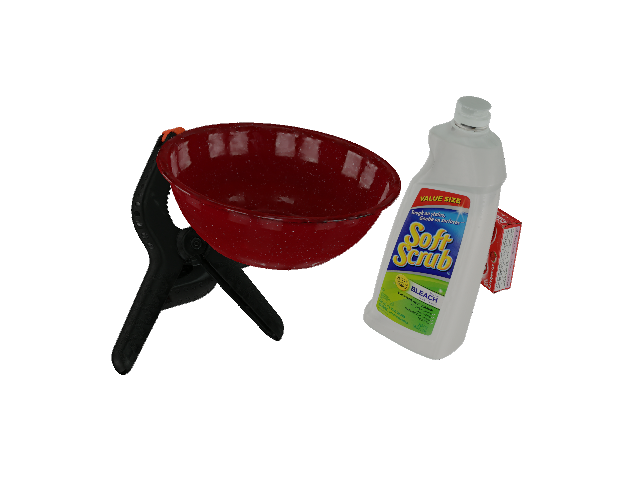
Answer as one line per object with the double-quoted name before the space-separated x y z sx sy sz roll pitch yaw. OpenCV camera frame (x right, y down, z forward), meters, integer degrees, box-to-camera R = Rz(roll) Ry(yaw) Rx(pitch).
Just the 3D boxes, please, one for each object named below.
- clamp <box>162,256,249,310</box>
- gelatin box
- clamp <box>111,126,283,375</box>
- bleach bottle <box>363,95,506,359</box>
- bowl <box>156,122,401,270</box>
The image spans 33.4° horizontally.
"clamp" -0.128 0.030 1.213 0.120 0.039 0.171 1 30 30
"gelatin box" 0.192 0.005 1.232 0.030 0.089 0.073 -12 32 -28
"clamp" -0.107 0.007 0.938 0.164 0.210 0.036 -1 0 -33
"bleach bottle" 0.109 -0.016 0.979 0.103 0.251 0.067 28 37 28
"bowl" -0.029 -0.025 0.711 0.162 0.055 0.162 6 25 -3
